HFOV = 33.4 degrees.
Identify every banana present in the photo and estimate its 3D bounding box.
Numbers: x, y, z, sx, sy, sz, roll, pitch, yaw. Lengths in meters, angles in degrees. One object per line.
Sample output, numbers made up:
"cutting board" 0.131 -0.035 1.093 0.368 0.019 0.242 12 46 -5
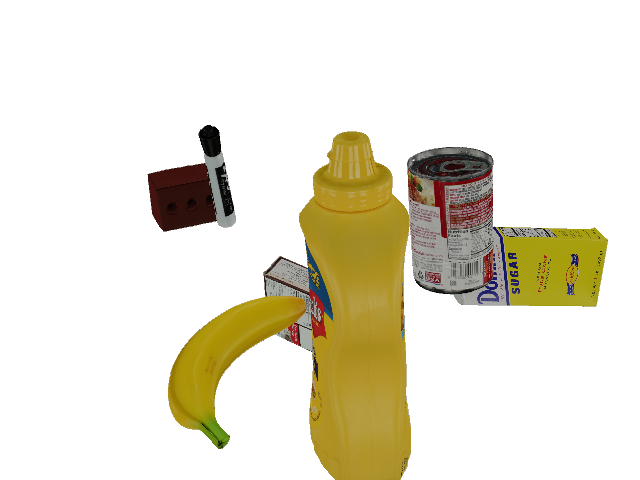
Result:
"banana" -0.073 0.093 0.849 0.069 0.037 0.197 28 35 3

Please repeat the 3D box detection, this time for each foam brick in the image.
"foam brick" -0.149 -0.050 1.192 0.078 0.053 0.051 -13 29 -15

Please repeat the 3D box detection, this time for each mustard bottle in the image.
"mustard bottle" 0.020 0.033 0.582 0.058 0.192 0.096 -4 27 -3

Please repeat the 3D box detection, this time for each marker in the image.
"marker" -0.096 -0.059 0.993 0.020 0.020 0.121 0 -42 6

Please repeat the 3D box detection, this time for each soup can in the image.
"soup can" 0.106 -0.016 0.859 0.068 0.102 0.068 -4 24 2

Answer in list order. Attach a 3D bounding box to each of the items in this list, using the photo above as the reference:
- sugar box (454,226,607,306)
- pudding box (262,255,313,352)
"sugar box" 0.254 0.032 1.304 0.176 0.093 0.048 -1 21 -10
"pudding box" -0.006 0.078 1.158 0.114 0.090 0.039 21 44 24
